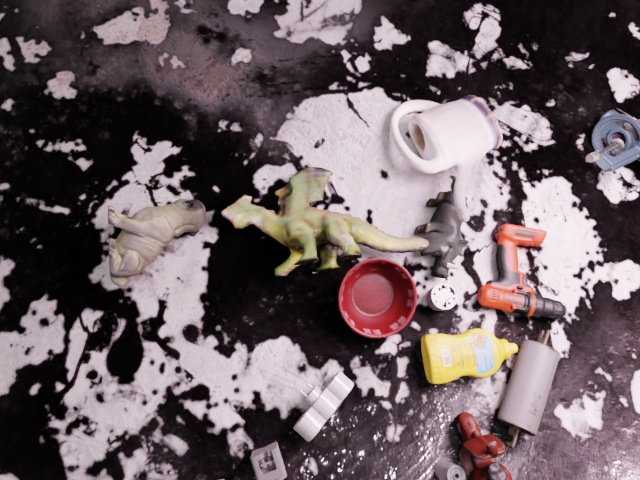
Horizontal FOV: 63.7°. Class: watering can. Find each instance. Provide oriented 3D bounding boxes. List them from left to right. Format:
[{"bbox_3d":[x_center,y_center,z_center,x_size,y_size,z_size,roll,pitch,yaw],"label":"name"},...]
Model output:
[{"bbox_3d":[0.297,-0.199,1.125,0.225,0.101,0.354,-22,57,-9],"label":"watering can"}]

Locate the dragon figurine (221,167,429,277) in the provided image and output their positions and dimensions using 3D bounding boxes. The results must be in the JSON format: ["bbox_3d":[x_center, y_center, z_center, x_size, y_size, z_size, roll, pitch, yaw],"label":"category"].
[{"bbox_3d":[0.003,-0.054,1.082,0.411,0.120,0.247,-8,67,-9],"label":"dragon figurine"}]
